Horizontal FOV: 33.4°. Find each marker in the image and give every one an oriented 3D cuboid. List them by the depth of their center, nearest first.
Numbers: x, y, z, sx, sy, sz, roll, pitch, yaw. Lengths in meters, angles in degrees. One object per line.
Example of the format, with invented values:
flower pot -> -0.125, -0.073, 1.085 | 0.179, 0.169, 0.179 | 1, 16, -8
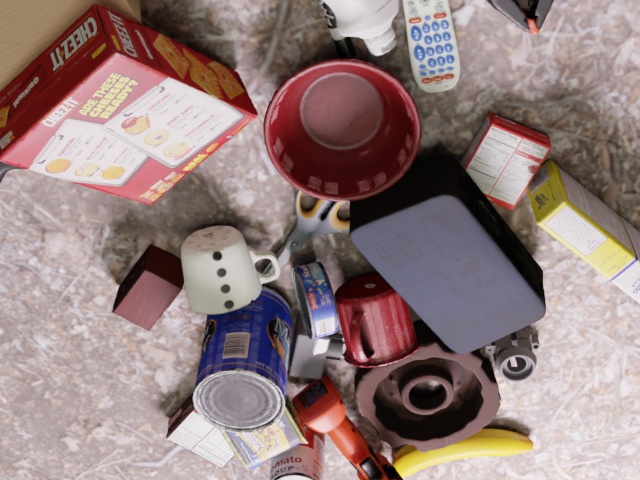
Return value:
marker -> 0.010, -0.231, 1.060 | 0.020, 0.020, 0.121 | -16, 121, 11

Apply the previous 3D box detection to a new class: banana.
banana -> 0.173, 0.272, 1.378 | 0.198, 0.037, 0.069 | -17, 144, 14

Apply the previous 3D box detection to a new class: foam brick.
foam brick -> -0.196, 0.055, 1.228 | 0.051, 0.053, 0.078 | 31, 118, -17

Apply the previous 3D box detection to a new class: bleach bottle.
bleach bottle -> 0.003, -0.278, 0.988 | 0.102, 0.068, 0.250 | -41, 122, -18

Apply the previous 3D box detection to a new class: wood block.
wood block -> -0.284, -0.210, 1.015 | 0.206, 0.090, 0.090 | -26, 120, 4

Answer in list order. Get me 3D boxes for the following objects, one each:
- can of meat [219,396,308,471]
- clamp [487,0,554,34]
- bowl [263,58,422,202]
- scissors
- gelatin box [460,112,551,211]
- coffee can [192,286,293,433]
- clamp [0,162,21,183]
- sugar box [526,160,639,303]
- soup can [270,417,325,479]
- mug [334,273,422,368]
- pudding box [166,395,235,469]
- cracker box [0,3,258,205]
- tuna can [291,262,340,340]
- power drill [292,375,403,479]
can of meat -> -0.074, 0.219, 1.289 | 0.084, 0.057, 0.102 | -28, 110, 1
clamp -> 0.177, -0.275, 1.016 | 0.120, 0.039, 0.171 | -6, 123, 5
bowl -> 0.023, -0.122, 1.107 | 0.162, 0.055, 0.162 | 1, 122, 1
scissors -> -0.008, 0.001, 1.213 | 0.096, 0.016, 0.202 | 14, 126, -12
gelatin box -> 0.195, -0.085, 1.146 | 0.073, 0.030, 0.089 | 21, 121, -11
coffee can -> -0.086, 0.134, 1.220 | 0.103, 0.140, 0.103 | 1, 129, 2
clamp -> -0.353, -0.093, 1.143 | 0.210, 0.036, 0.164 | -37, 113, 19
sugar box -> 0.302, -0.006, 1.158 | 0.176, 0.093, 0.048 | 38, 117, -21
soup can -> -0.028, 0.281, 1.343 | 0.068, 0.102, 0.068 | 1, 125, 2
mug -> 0.058, 0.093, 1.211 | 0.093, 0.117, 0.081 | -5, 110, 27
pudding box -> -0.128, 0.228, 1.349 | 0.090, 0.039, 0.114 | 32, 119, -19
cracker box -> -0.189, -0.125, 1.039 | 0.164, 0.072, 0.213 | -36, 153, 22
tuna can -> -0.006, 0.068, 1.213 | 0.033, 0.086, 0.086 | -15, 123, -9
power drill -> 0.048, 0.263, 1.292 | 0.057, 0.184, 0.187 | -36, 106, -5
